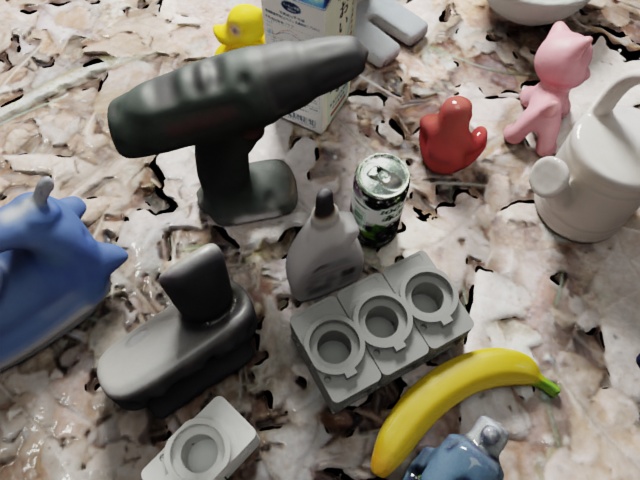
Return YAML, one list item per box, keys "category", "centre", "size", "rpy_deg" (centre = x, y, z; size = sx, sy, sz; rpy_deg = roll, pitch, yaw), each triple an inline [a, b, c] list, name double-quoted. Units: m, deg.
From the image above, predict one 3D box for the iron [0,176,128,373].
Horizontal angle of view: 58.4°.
- category: "iron"
  centre: [-0.314, 0.046, 0.513]
  size: [0.259, 0.141, 0.118]
  rpy_deg: [-40, 70, -19]

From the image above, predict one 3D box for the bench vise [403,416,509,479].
- category: "bench vise"
  centre: [0.066, 0.206, 0.394]
  size: [0.121, 0.220, 0.207]
  rpy_deg: [17, 64, 8]

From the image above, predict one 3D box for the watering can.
- category: "watering can"
  centre: [0.285, -0.079, 0.556]
  size: [0.100, 0.194, 0.173]
  rpy_deg: [40, 69, 18]

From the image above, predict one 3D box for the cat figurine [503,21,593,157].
- category: "cat figurine"
  centre: [0.268, -0.179, 0.650]
  size: [0.067, 0.118, 0.128]
  rpy_deg: [21, 65, 10]

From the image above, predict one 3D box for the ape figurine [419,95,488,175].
- category: "ape figurine"
  centre: [0.147, -0.122, 0.633]
  size: [0.077, 0.092, 0.076]
  rpy_deg: [32, 67, 15]

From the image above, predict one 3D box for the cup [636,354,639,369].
- category: "cup"
  centre: [0.314, 0.148, 0.498]
  size: [0.092, 0.095, 0.117]
  rpy_deg: [-42, 71, -19]

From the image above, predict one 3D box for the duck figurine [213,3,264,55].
- category: "duck figurine"
  centre: [-0.082, -0.247, 0.696]
  size: [0.104, 0.086, 0.077]
  rpy_deg: [-13, 64, -7]

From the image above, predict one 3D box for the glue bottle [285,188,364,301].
- category: "glue bottle"
  centre: [0.005, 0.002, 0.523]
  size: [0.078, 0.173, 0.037]
  rpy_deg: [-19, 65, -10]

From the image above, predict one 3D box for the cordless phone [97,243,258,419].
- category: "cordless phone"
  centre: [-0.128, 0.069, 0.480]
  size: [0.148, 0.185, 0.094]
  rpy_deg: [-36, 69, -17]

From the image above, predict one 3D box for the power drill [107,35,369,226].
- category: "power drill"
  centre: [-0.072, -0.100, 0.553]
  size: [0.229, 0.208, 0.075]
  rpy_deg: [-12, 64, -7]

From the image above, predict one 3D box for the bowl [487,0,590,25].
- category: "bowl"
  centre: [0.279, -0.339, 0.755]
  size: [0.167, 0.075, 0.167]
  rpy_deg: [0, 63, -1]

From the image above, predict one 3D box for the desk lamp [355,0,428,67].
- category: "desk lamp"
  centre: [0.043, -0.356, 0.682]
  size: [0.203, 0.213, 0.118]
  rpy_deg: [40, 69, 18]
